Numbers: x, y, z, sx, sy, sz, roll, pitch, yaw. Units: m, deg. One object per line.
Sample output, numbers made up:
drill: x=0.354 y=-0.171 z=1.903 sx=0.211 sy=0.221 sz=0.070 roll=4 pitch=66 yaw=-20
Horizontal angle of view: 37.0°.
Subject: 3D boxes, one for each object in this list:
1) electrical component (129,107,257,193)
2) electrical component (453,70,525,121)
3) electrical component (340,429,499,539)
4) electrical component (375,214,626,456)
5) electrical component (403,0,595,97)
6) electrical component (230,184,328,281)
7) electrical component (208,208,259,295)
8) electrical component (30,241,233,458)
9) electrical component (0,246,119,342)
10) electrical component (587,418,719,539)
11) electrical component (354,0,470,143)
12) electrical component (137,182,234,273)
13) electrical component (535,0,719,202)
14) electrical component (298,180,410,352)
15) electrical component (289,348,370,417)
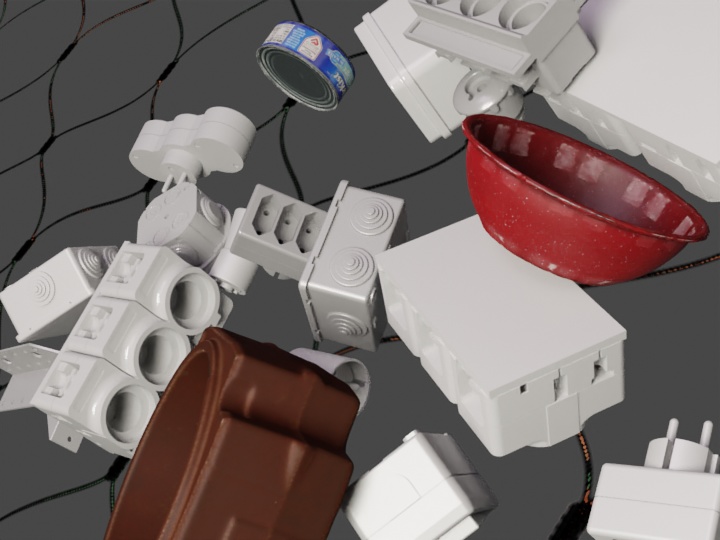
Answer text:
electrical component: x=-0.165 y=-0.103 z=1.013 sx=0.138 sy=0.052 sz=0.073 roll=-4 pitch=55 yaw=39
electrical component: x=0.101 y=-0.118 z=0.790 sx=0.048 sy=0.062 sz=0.048 roll=-23 pitch=46 yaw=25
electrical component: x=0.038 y=0.135 z=0.618 sx=0.062 sy=0.096 sz=0.061 roll=-39 pitch=71 yaw=8
electrical component: x=0.084 y=0.036 z=0.661 sx=0.089 sy=0.061 sz=0.150 roll=-22 pitch=38 yaw=-14
electrical component: x=0.097 y=-0.166 z=0.734 sx=0.078 sy=0.063 sz=0.121 roll=-50 pitch=41 yaw=-5
electrical component: x=-0.056 y=-0.017 z=0.838 sx=0.075 sy=0.083 sz=0.047 roll=126 pitch=165 yaw=-61
electrical component: x=-0.097 y=-0.013 z=0.889 sx=0.044 sy=0.044 sz=0.065 roll=11 pitch=70 yaw=45
electrical component: x=-0.175 y=0.064 z=0.851 sx=0.062 sy=0.089 sz=0.150 roll=6 pitch=61 yaw=43
electrical component: x=-0.257 y=0.019 z=0.955 sx=0.100 sy=0.100 sz=0.048 roll=-31 pitch=83 yaw=16
electrical component: x=0.164 y=0.112 z=0.554 sx=0.066 sy=0.047 sz=0.076 roll=-2 pitch=56 yaw=40
electrical component: x=0.049 y=-0.165 z=0.862 sx=0.057 sy=0.078 sz=0.113 roll=-35 pitch=41 yaw=9
electrical component: x=-0.154 y=-0.033 z=0.945 sx=0.080 sy=0.051 sz=0.080 roll=-23 pitch=45 yaw=25
electrical component: x=0.210 y=-0.122 z=0.701 sx=0.105 sy=0.060 sz=0.186 roll=-46 pitch=40 yaw=-1
electrical component: x=0.000 y=0.000 z=0.752 sx=0.048 sy=0.099 sz=0.099 roll=15 pitch=64 yaw=14
electrical component: x=-0.037 y=0.078 z=0.758 sx=0.081 sy=0.043 sz=0.043 roll=8 pitch=63 yaw=44
